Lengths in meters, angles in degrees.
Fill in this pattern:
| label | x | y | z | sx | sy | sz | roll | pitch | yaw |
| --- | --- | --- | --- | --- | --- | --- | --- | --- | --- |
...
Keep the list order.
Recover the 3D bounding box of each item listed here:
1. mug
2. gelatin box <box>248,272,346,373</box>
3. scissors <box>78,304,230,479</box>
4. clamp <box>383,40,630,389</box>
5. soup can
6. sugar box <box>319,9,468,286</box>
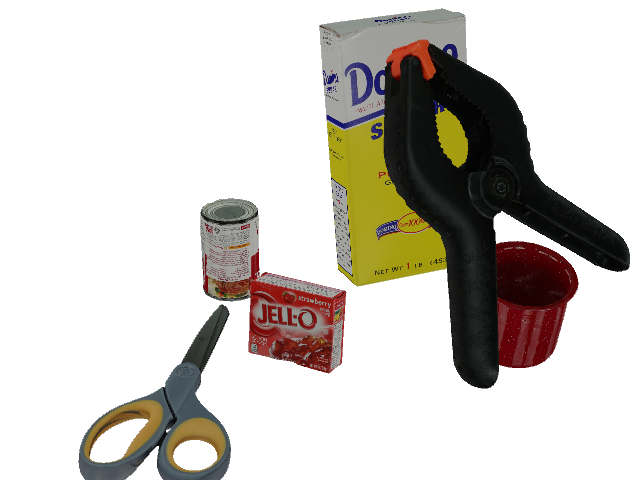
| label | x | y | z | sx | sy | sz | roll | pitch | yaw |
| --- | --- | --- | --- | --- | --- | --- | --- | --- | --- |
| mug | 0.173 | 0.054 | 0.972 | 0.093 | 0.081 | 0.117 | -17 | 43 | -22 |
| gelatin box | -0.023 | 0.075 | 0.977 | 0.089 | 0.073 | 0.030 | 12 | 19 | 25 |
| scissors | -0.073 | 0.098 | 0.681 | 0.096 | 0.016 | 0.201 | 17 | 30 | 21 |
| clamp | 0.076 | -0.015 | 0.532 | 0.120 | 0.171 | 0.039 | -46 | 14 | -27 |
| soup can | -0.105 | 0.010 | 1.244 | 0.068 | 0.102 | 0.068 | 0 | 26 | 0 |
| sugar box | 0.054 | -0.064 | 0.731 | 0.093 | 0.176 | 0.048 | -11 | 23 | -16 |
